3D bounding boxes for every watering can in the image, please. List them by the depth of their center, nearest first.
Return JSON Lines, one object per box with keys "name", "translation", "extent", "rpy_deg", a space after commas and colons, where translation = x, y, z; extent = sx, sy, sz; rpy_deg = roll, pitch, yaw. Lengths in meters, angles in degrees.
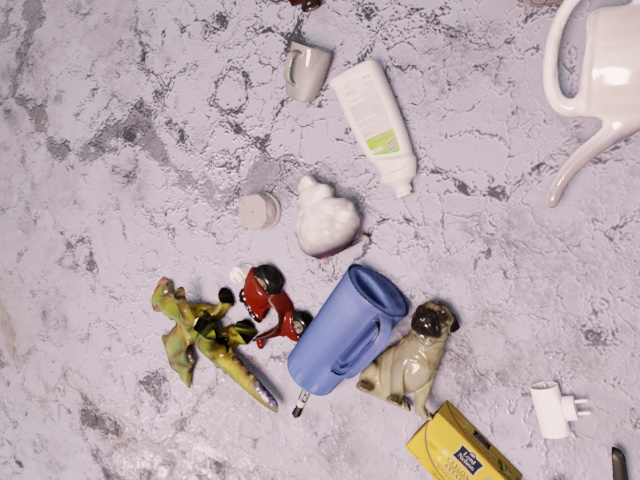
{"name": "watering can", "translation": [0.441, -0.213, 0.745], "extent": [0.224, 0.104, 0.345], "rpy_deg": [6, 99, 27]}

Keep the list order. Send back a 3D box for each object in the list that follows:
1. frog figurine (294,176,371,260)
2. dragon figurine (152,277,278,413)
{"name": "frog figurine", "translation": [0.003, -0.049, 0.970], "extent": [0.136, 0.124, 0.159], "rpy_deg": [-24, 93, 46]}
{"name": "dragon figurine", "translation": [-0.259, 0.241, 1.142], "extent": [0.415, 0.123, 0.238], "rpy_deg": [56, 131, 17]}
